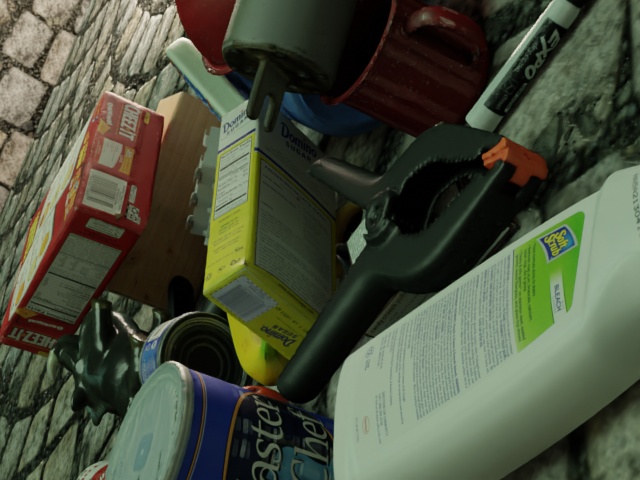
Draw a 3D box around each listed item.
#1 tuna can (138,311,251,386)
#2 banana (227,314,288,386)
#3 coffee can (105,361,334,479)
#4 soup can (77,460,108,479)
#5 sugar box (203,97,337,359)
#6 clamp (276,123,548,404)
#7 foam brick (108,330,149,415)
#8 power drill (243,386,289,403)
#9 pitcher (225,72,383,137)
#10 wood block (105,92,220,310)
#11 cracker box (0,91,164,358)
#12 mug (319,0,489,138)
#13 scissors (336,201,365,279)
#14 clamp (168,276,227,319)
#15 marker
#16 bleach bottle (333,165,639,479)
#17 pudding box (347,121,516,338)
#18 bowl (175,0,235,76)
[{"bbox_3d":[-0.097,0.100,0.840,0.034,0.086,0.086,-26,45,51],"label":"tuna can"},{"bbox_3d":[-0.047,0.059,0.816,0.198,0.037,0.070,-122,36,-64],"label":"banana"},{"bbox_3d":[-0.038,0.139,0.599,0.103,0.140,0.103,-48,29,38],"label":"coffee can"},{"bbox_3d":[-0.168,0.221,0.910,0.102,0.068,0.068,-22,49,61],"label":"soup can"},{"bbox_3d":[-0.031,-0.012,0.741,0.048,0.093,0.176,-30,37,24],"label":"sugar box"},{"bbox_3d":[0.042,-0.014,0.598,0.210,0.036,0.164,-38,40,46],"label":"clamp"},{"bbox_3d":[-0.169,0.131,1.019,0.053,0.051,0.078,-20,51,59],"label":"foam brick"},{"bbox_3d":[-0.091,0.206,0.769,0.188,0.057,0.184,-27,41,54],"label":"power drill"},{"bbox_3d":[-0.017,-0.171,0.861,0.145,0.149,0.243,-46,27,-1],"label":"pitcher"},{"bbox_3d":[-0.147,-0.034,1.078,0.091,0.090,0.206,2,71,66],"label":"wood block"},{"bbox_3d":[-0.229,-0.011,1.027,0.214,0.072,0.164,-50,27,39],"label":"cracker box"},{"bbox_3d":[0.063,-0.119,0.696,0.117,0.081,0.093,-28,45,58],"label":"mug"},{"bbox_3d":[-0.005,0.001,0.822,0.096,0.016,0.202,-63,23,4],"label":"scissors"},{"bbox_3d":[-0.122,0.100,0.956,0.120,0.039,0.171,-4,64,62],"label":"clamp"},{"bbox_3d":[0.127,-0.114,0.628,0.121,0.020,0.020,-55,25,26],"label":"marker"},{"bbox_3d":[0.102,0.045,0.480,0.251,0.068,0.102,-41,35,42],"label":"bleach bottle"},{"bbox_3d":[0.063,-0.002,0.644,0.114,0.039,0.090,-55,26,31],"label":"pudding box"},{"bbox_3d":[-0.062,-0.206,0.791,0.162,0.055,0.162,-37,38,37],"label":"bowl"}]
